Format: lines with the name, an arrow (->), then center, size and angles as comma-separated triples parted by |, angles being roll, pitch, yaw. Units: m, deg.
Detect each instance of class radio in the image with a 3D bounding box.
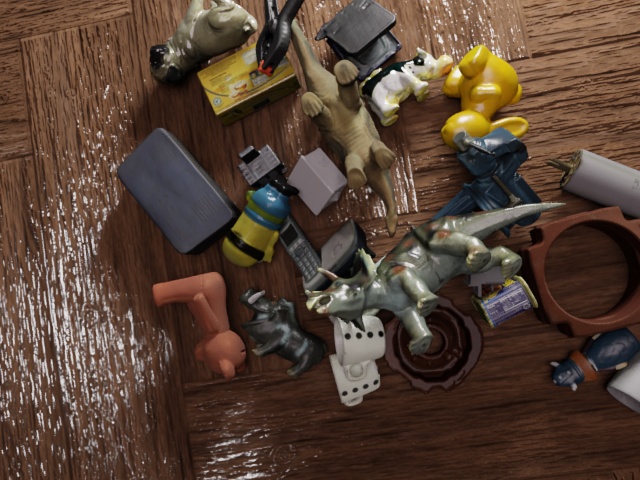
radio -> -0.269, -0.087, 1.025 | 0.131, 0.073, 0.229 | -41, 81, 4

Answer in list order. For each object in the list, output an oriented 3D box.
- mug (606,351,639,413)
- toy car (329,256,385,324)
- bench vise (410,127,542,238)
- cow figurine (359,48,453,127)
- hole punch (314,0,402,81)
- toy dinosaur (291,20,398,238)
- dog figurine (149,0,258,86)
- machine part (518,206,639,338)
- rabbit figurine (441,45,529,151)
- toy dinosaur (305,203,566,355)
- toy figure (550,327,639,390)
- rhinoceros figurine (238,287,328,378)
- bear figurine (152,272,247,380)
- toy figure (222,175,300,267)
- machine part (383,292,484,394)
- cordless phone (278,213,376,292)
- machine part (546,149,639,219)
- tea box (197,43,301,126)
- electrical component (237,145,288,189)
mug -> 0.562, 0.238, 0.904 | 0.110, 0.080, 0.107 | 35, 83, 11
toy car -> 0.102, 0.089, 0.977 | 0.202, 0.056, 0.073 | -38, 83, 3
bench vise -> 0.258, -0.066, 0.916 | 0.240, 0.223, 0.129 | -42, 38, 17
cow figurine -> 0.159, -0.298, 0.993 | 0.167, 0.068, 0.098 | -38, 77, 2
hole punch -> 0.080, -0.377, 1.004 | 0.142, 0.092, 0.116 | -40, 61, 3
toy dinosaur -> 0.033, -0.219, 0.933 | 0.105, 0.198, 0.471 | -24, 84, 6
dog figurine -> -0.221, -0.361, 1.013 | 0.173, 0.121, 0.190 | 33, 96, 36
machine part -> 0.461, 0.055, 0.924 | 0.201, 0.087, 0.201 | -16, 83, 5
rabbit figurine -> 0.277, -0.222, 0.948 | 0.162, 0.122, 0.173 | 35, 70, -14
toy dinosaur -> 0.169, 0.033, 0.846 | 0.405, 0.131, 0.192 | -34, 44, -11
toy figure -> 0.472, 0.208, 0.926 | 0.154, 0.064, 0.057 | -34, 121, 8
rhinoceros figurine -> -0.075, 0.166, 0.985 | 0.190, 0.073, 0.112 | 38, 93, 7
bear figurine -> -0.210, 0.161, 0.982 | 0.132, 0.120, 0.195 | -12, 90, 9
toy figure -> -0.113, -0.033, 0.982 | 0.180, 0.089, 0.082 | -58, 43, 18
machine part -> 0.198, 0.182, 0.961 | 0.179, 0.056, 0.179 | 0, 86, 5
cordless phone -> -0.002, -0.003, 0.979 | 0.146, 0.088, 0.184 | -47, 66, 24
machine part -> 0.514, -0.092, 0.930 | 0.243, 0.079, 0.079 | 24, 89, 8
tea box -> -0.134, -0.303, 1.023 | 0.170, 0.068, 0.098 | -24, 82, 5
electrical component -> -0.109, -0.135, 0.985 | 0.075, 0.119, 0.048 | -36, 83, 1
